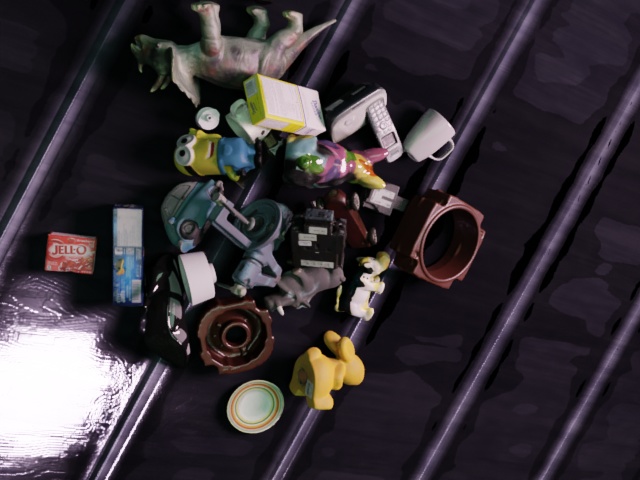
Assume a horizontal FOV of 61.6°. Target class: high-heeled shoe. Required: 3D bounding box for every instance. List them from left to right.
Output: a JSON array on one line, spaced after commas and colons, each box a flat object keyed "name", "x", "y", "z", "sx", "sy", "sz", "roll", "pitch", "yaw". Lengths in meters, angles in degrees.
[{"name": "high-heeled shoe", "x": -0.314, "y": 0.150, "z": 1.141, "sx": 0.086, "sy": 0.145, "sz": 0.248, "roll": 1, "pitch": 132, "yaw": 12}]

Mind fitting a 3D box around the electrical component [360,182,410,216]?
[{"name": "electrical component", "x": 0.150, "y": -0.096, "z": 1.225, "sx": 0.119, "sy": 0.048, "sz": 0.074, "roll": 14, "pitch": 97, "yaw": -20}]

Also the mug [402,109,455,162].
[{"name": "mug", "x": 0.246, "y": -0.223, "z": 1.219, "sx": 0.107, "sy": 0.081, "sz": 0.109, "roll": -43, "pitch": 118, "yaw": 6}]

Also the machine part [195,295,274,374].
[{"name": "machine part", "x": -0.187, "y": 0.205, "z": 1.179, "sx": 0.179, "sy": 0.056, "sz": 0.179, "roll": -4, "pitch": 102, "yaw": -17}]

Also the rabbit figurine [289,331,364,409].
[{"name": "rabbit figurine", "x": 0.028, "y": 0.296, "z": 1.248, "sx": 0.173, "sy": 0.122, "sz": 0.162, "roll": 5, "pitch": 90, "yaw": -32}]

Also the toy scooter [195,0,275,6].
[{"name": "toy scooter", "x": -0.171, "y": -0.527, "z": 1.029, "sx": 0.184, "sy": 0.075, "sz": 0.135, "roll": -6, "pitch": 102, "yaw": -19}]

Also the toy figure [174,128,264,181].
[{"name": "toy figure", "x": -0.201, "y": -0.162, "z": 1.062, "sx": 0.180, "sy": 0.082, "sz": 0.089, "roll": 2, "pitch": 137, "yaw": 2}]

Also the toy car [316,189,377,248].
[{"name": "toy car", "x": 0.061, "y": -0.043, "z": 1.159, "sx": 0.089, "sy": 0.053, "sz": 0.202, "roll": -9, "pitch": 146, "yaw": 21}]

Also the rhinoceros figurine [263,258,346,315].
[{"name": "rhinoceros figurine", "x": -0.038, "y": 0.097, "z": 1.199, "sx": 0.190, "sy": 0.073, "sz": 0.112, "roll": -23, "pitch": 117, "yaw": -14}]

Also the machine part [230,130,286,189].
[{"name": "machine part", "x": -0.131, "y": -0.170, "z": 1.116, "sx": 0.139, "sy": 0.084, "sz": 0.039, "roll": -45, "pitch": 131, "yaw": 4}]

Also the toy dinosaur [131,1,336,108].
[{"name": "toy dinosaur", "x": -0.151, "y": -0.358, "z": 1.052, "sx": 0.405, "sy": 0.131, "sz": 0.192, "roll": -4, "pitch": 119, "yaw": -24}]

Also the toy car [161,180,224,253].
[{"name": "toy car", "x": -0.264, "y": -0.061, "z": 1.080, "sx": 0.103, "sy": 0.109, "sz": 0.161, "roll": 30, "pitch": 82, "yaw": -2}]

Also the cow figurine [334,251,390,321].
[{"name": "cow figurine", "x": 0.096, "y": 0.096, "z": 1.239, "sx": 0.098, "sy": 0.068, "sz": 0.167, "roll": 20, "pitch": 94, "yaw": -14}]

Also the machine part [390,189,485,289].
[{"name": "machine part", "x": 0.275, "y": -0.001, "z": 1.237, "sx": 0.201, "sy": 0.087, "sz": 0.201, "roll": 24, "pitch": 92, "yaw": -35}]

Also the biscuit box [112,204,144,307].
[{"name": "biscuit box", "x": -0.385, "y": 0.030, "z": 1.080, "sx": 0.059, "sy": 0.063, "sz": 0.202, "roll": 1, "pitch": 101, "yaw": -18}]

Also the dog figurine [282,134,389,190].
[{"name": "dog figurine", "x": 0.036, "y": -0.157, "z": 1.116, "sx": 0.219, "sy": 0.191, "sz": 0.108, "roll": 3, "pitch": 94, "yaw": -2}]

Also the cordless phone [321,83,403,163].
[{"name": "cordless phone", "x": 0.097, "y": -0.232, "z": 1.169, "sx": 0.146, "sy": 0.089, "sz": 0.184, "roll": -35, "pitch": 119, "yaw": -8}]

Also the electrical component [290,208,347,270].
[{"name": "electrical component", "x": -0.002, "y": -0.003, "z": 1.118, "sx": 0.115, "sy": 0.058, "sz": 0.134, "roll": 5, "pitch": 133, "yaw": 2}]

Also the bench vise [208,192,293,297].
[{"name": "bench vise", "x": -0.154, "y": -0.006, "z": 1.092, "sx": 0.223, "sy": 0.129, "sz": 0.240, "roll": -54, "pitch": 140, "yaw": -9}]

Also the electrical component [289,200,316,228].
[{"name": "electrical component", "x": -0.020, "y": -0.027, "z": 1.191, "sx": 0.078, "sy": 0.045, "sz": 0.102, "roll": -43, "pitch": 112, "yaw": -26}]
